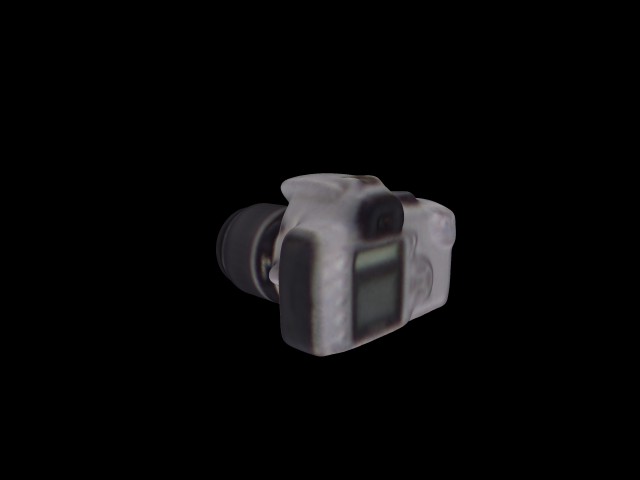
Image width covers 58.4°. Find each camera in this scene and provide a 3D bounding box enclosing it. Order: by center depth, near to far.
[{"bbox_3d":[0.004,0.001,0.400,0.136,0.101,0.144,11,17,42],"label":"camera"}]
